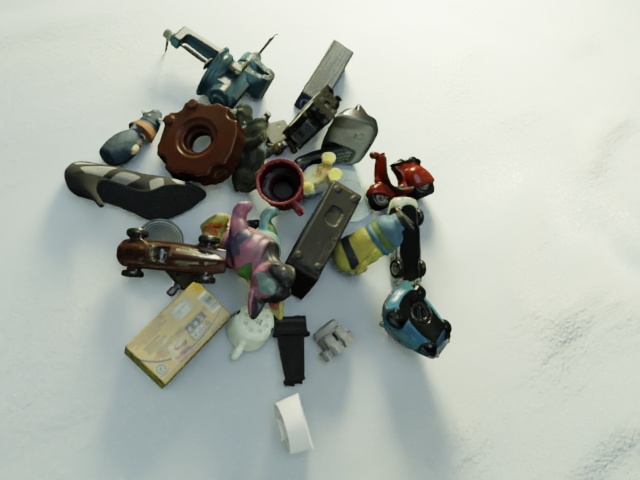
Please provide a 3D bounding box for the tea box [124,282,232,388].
[{"bbox_3d":[-0.252,0.168,0.961,0.098,0.068,0.169,45,62,1],"label":"tea box"}]

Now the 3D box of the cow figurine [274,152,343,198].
[{"bbox_3d":[-0.036,-0.119,1.156,0.167,0.098,0.068,-26,84,-8],"label":"cow figurine"}]

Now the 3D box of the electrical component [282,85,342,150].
[{"bbox_3d":[-0.019,-0.264,1.178,0.058,0.115,0.134,41,42,-13],"label":"electrical component"}]

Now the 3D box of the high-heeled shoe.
[{"bbox_3d":[-0.360,-0.108,1.050,0.248,0.086,0.145,-6,39,-41],"label":"high-heeled shoe"}]

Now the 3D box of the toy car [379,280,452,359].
[{"bbox_3d":[0.186,0.170,1.106,0.161,0.103,0.109,47,57,-3],"label":"toy car"}]

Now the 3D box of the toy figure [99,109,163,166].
[{"bbox_3d":[-0.372,-0.207,1.076,0.064,0.058,0.154,43,56,-6],"label":"toy figure"}]

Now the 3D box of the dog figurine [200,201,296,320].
[{"bbox_3d":[-0.131,0.048,0.992,0.108,0.192,0.219,16,57,-51],"label":"dog figurine"}]

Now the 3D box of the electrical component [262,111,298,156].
[{"bbox_3d":[-0.098,-0.235,1.197,0.078,0.045,0.102,-16,76,-24],"label":"electrical component"}]

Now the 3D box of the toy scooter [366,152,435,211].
[{"bbox_3d":[0.178,-0.150,1.247,0.184,0.075,0.135,-16,84,-23],"label":"toy scooter"}]

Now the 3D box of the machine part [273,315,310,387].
[{"bbox_3d":[-0.053,0.211,1.036,0.084,0.039,0.139,7,65,-23],"label":"machine part"}]

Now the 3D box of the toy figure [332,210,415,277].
[{"bbox_3d":[0.108,0.003,1.123,0.180,0.082,0.089,-39,77,13],"label":"toy figure"}]

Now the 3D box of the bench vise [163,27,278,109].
[{"bbox_3d":[-0.223,-0.391,1.175,0.240,0.129,0.223,34,57,-10],"label":"bench vise"}]

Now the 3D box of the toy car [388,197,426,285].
[{"bbox_3d":[0.190,0.006,1.187,0.073,0.056,0.201,0,86,-24],"label":"toy car"}]

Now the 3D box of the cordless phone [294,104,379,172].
[{"bbox_3d":[0.025,-0.213,1.175,0.184,0.146,0.089,-23,72,-30],"label":"cordless phone"}]

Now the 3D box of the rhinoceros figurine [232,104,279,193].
[{"bbox_3d":[-0.150,-0.193,1.134,0.073,0.112,0.190,14,72,-64],"label":"rhinoceros figurine"}]

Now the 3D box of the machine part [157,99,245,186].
[{"bbox_3d":[-0.239,-0.195,1.078,0.179,0.056,0.179,-2,74,9],"label":"machine part"}]

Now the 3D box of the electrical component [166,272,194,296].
[{"bbox_3d":[-0.261,0.059,1.009,0.094,0.021,0.063,-50,129,-25],"label":"electrical component"}]

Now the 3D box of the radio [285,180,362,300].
[{"bbox_3d":[-0.002,-0.003,1.087,0.073,0.131,0.229,29,63,-4],"label":"radio"}]

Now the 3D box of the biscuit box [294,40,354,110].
[{"bbox_3d":[0.010,-0.388,1.292,0.063,0.059,0.203,32,61,-8],"label":"biscuit box"}]

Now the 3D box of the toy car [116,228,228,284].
[{"bbox_3d":[-0.266,0.029,0.957,0.202,0.053,0.089,6,80,9],"label":"toy car"}]
